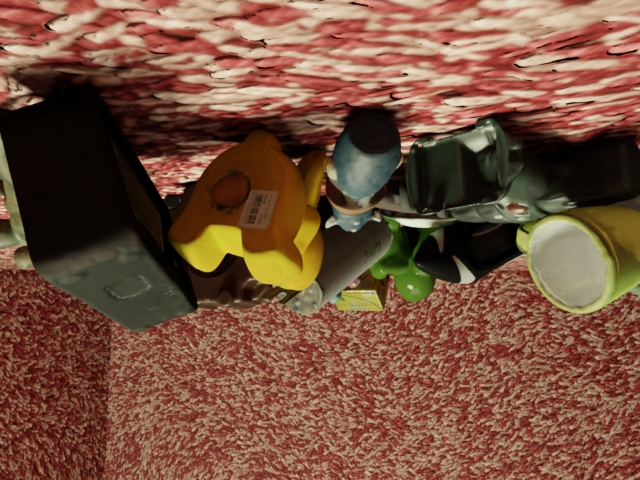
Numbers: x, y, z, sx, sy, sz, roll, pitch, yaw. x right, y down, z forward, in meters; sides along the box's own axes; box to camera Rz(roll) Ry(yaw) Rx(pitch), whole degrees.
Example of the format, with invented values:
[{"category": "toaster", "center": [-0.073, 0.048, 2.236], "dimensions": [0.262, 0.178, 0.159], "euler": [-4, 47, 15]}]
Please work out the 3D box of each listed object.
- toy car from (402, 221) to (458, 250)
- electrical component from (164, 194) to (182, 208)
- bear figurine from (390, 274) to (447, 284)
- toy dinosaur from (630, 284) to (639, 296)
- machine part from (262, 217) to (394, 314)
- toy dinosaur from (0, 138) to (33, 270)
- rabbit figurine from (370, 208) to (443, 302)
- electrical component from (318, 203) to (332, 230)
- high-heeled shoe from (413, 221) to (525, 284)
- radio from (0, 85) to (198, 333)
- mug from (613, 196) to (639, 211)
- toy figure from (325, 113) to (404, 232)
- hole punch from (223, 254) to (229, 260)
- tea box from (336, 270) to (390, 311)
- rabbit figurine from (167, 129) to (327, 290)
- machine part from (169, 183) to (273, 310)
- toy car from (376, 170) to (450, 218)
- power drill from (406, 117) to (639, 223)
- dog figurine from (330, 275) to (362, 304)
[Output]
[{"category": "toy car", "center": [0.219, -0.007, 0.912], "dimensions": [0.162, 0.109, 0.103], "euler": [-21, -172, 40]}, {"category": "electrical component", "center": [-0.198, -0.053, 0.794], "dimensions": [0.063, 0.021, 0.094], "euler": [0, 174, 9]}, {"category": "bear figurine", "center": [0.211, 0.030, 1.070], "dimensions": [0.120, 0.132, 0.195], "euler": [3, 168, 16]}, {"category": "toy dinosaur", "center": [0.441, 0.004, 0.907], "dimensions": [0.192, 0.131, 0.405], "euler": [32, 168, -29]}, {"category": "machine part", "center": [0.020, 0.022, 0.681], "dimensions": [0.079, 0.079, 0.243], "euler": [-6, -162, 41]}, {"category": "toy dinosaur", "center": [-0.304, -0.039, 0.623], "dimensions": [0.199, 0.105, 0.471], "euler": [-6, 171, -8]}, {"category": "rabbit figurine", "center": [0.130, 0.023, 0.871], "dimensions": [0.170, 0.121, 0.159], "euler": [42, 127, -14]}, {"category": "electrical component", "center": [-0.002, -0.002, 0.820], "dimensions": [0.115, 0.058, 0.134], "euler": [-45, -163, -30]}, {"category": "high-heeled shoe", "center": [0.246, -0.010, 0.723], "dimensions": [0.249, 0.086, 0.145], "euler": [-15, 165, -41]}, {"category": "radio", "center": [-0.171, -0.007, 0.458], "dimensions": [0.073, 0.131, 0.229], "euler": [-21, 161, -7]}, {"category": "mug", "center": [0.358, -0.037, 0.682], "dimensions": [0.110, 0.080, 0.107], "euler": [-9, 179, 20]}, {"category": "toy figure", "center": [0.038, -0.055, 0.496], "dimensions": [0.064, 0.058, 0.154], "euler": [18, 157, 2]}, {"category": "hole punch", "center": [-0.113, 0.000, 0.818], "dimensions": [0.092, 0.116, 0.142], "euler": [-33, 167, 7]}, {"category": "tea box", "center": [0.089, 0.056, 1.080], "dimensions": [0.098, 0.170, 0.068], "euler": [-2, 138, 24]}, {"category": "rabbit figurine", "center": [-0.049, -0.017, 0.531], "dimensions": [0.122, 0.162, 0.173], "euler": [-4, 150, 22]}, {"category": "machine part", "center": [-0.127, 0.005, 0.686], "dimensions": [0.180, 0.179, 0.056], "euler": [-3, 169, 24]}, {"category": "toy car", "center": [0.093, -0.055, 0.640], "dimensions": [0.089, 0.053, 0.202], "euler": [8, -178, 29]}, {"category": "power drill", "center": [0.181, -0.053, 0.545], "dimensions": [0.207, 0.086, 0.232], "euler": [11, 166, -40]}, {"category": "dog figurine", "center": [-0.023, 0.004, 0.964], "dimensions": [0.219, 0.191, 0.108], "euler": [32, 144, -14]}]
